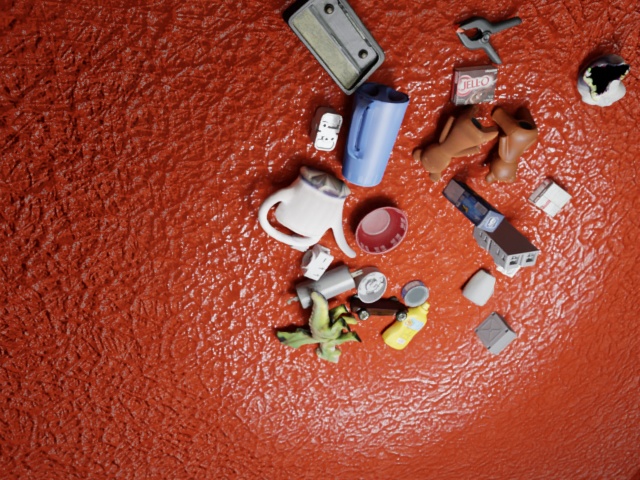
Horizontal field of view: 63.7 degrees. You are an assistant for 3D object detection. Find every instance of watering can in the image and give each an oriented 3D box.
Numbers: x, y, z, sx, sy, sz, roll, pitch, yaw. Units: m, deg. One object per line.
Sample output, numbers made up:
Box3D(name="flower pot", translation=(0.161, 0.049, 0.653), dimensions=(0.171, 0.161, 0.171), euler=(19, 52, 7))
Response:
Box3D(name="watering can", translation=(0.004, -0.069, 1.378), dimensions=(0.345, 0.106, 0.221), euler=(18, 115, -33))

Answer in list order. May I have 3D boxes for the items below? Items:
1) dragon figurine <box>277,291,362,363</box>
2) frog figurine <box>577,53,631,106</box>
Box3D(name="dragon figurine", translation=(-0.018, 0.279, 1.575), dimensions=(0.241, 0.125, 0.403), euler=(-25, 137, 15))
Box3D(name="frog figurine", translation=(0.786, -0.439, 1.427), dimensions=(0.160, 0.124, 0.135), euler=(-8, 124, -58))
